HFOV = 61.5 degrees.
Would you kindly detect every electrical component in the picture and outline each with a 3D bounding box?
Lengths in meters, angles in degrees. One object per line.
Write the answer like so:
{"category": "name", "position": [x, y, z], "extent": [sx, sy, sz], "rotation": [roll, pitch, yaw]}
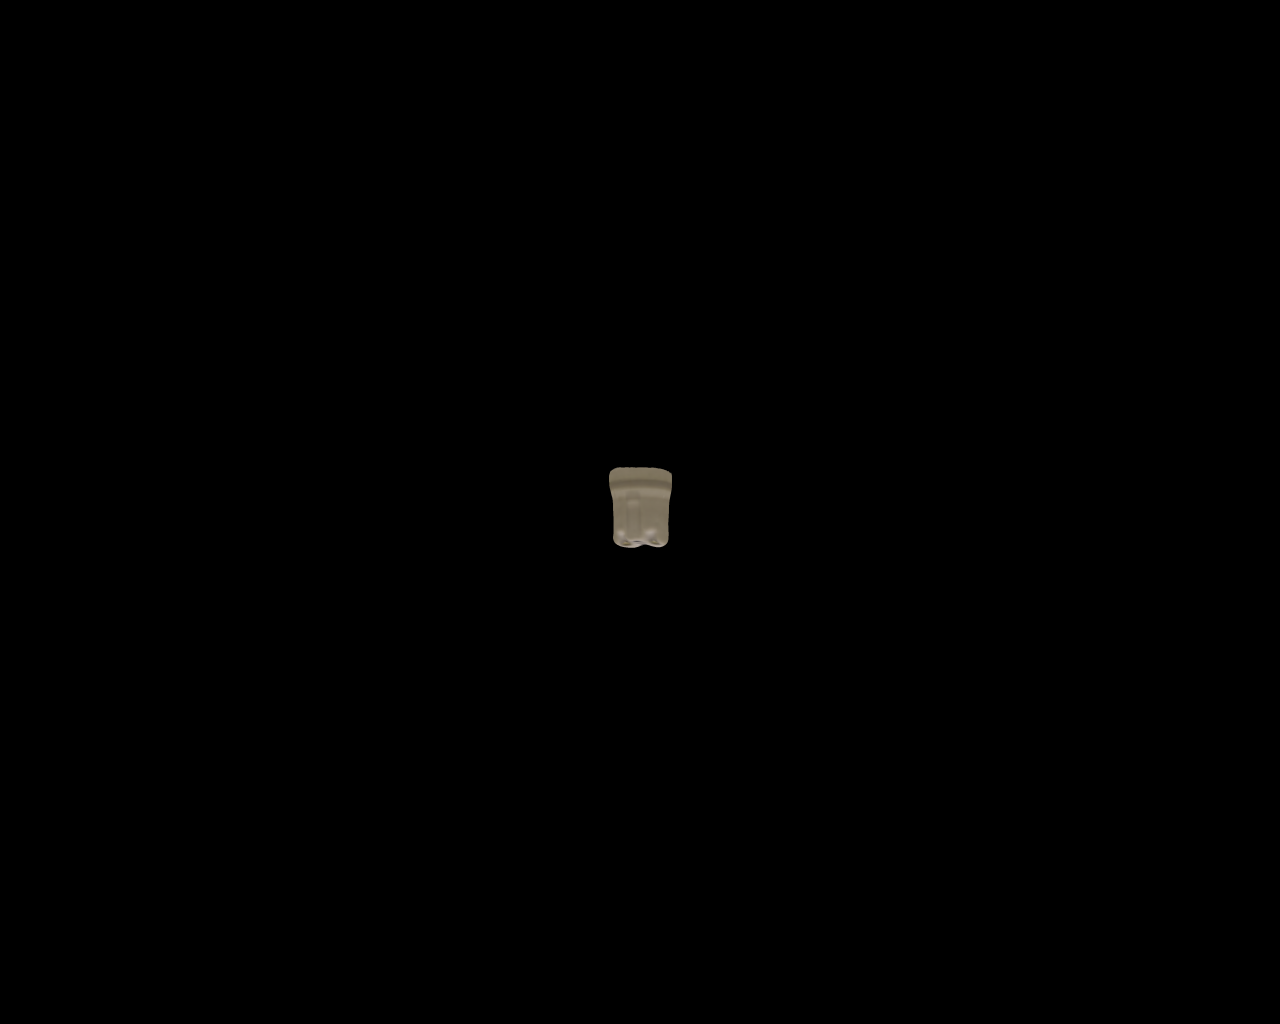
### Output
{"category": "electrical component", "position": [0.001, -0.003, 0.650], "extent": [0.040, 0.046, 0.040], "rotation": [0, -7, 0]}
